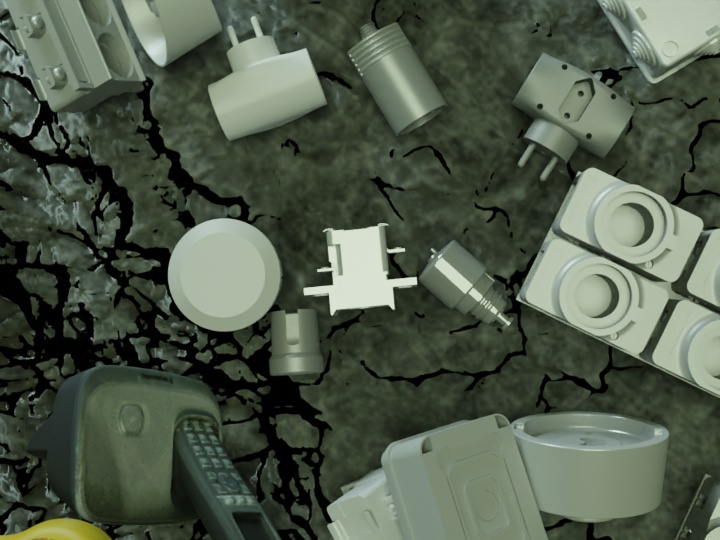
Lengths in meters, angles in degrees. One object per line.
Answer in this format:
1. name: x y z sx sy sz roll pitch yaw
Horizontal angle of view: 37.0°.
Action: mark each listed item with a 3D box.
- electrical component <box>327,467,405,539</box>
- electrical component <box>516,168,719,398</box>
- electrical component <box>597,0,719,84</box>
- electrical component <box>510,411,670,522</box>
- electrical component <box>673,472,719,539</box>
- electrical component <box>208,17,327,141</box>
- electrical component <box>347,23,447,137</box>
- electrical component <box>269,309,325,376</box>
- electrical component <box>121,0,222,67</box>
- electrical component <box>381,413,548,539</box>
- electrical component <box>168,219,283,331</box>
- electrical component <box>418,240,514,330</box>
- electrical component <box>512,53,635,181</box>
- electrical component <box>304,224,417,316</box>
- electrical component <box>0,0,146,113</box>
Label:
1. electrical component: 0.033 0.204 0.762 0.079 0.063 0.121 -30 87 43
2. electrical component: 0.220 0.015 0.763 0.186 0.060 0.105 26 91 3
3. electrical component: 0.228 -0.196 0.772 0.100 0.048 0.099 -31 87 2
4. electrical component: 0.158 0.139 0.744 0.108 0.108 0.060 0 95 3
5. electrical component: 0.260 0.254 0.758 0.105 0.060 0.186 25 91 3
6. electrical component: -0.073 -0.145 0.787 0.077 0.044 0.079 -20 88 3
7. electrical component: 0.024 -0.143 0.783 0.043 0.043 0.081 -31 88 2
8. electrical component: -0.047 0.053 0.787 0.040 0.040 0.046 -4 83 3
9. electrical component: -0.141 -0.200 0.767 0.064 0.099 0.099 -27 88 -4
10. electrical component: 0.070 0.160 0.719 0.078 0.057 0.113 -12 80 -31
11. electrical component: -0.096 0.004 0.783 0.080 0.051 0.080 0 89 3
12. electrical component: 0.078 0.013 0.780 0.078 0.040 0.040 42 91 3
13. electrical component: 0.144 -0.103 0.776 0.077 0.043 0.079 32 91 3
14. electrical component: 0.000 0.000 0.784 0.081 0.042 0.063 -6 85 2
15. electrical component: -0.215 -0.180 0.784 0.063 0.079 0.121 -24 88 24
